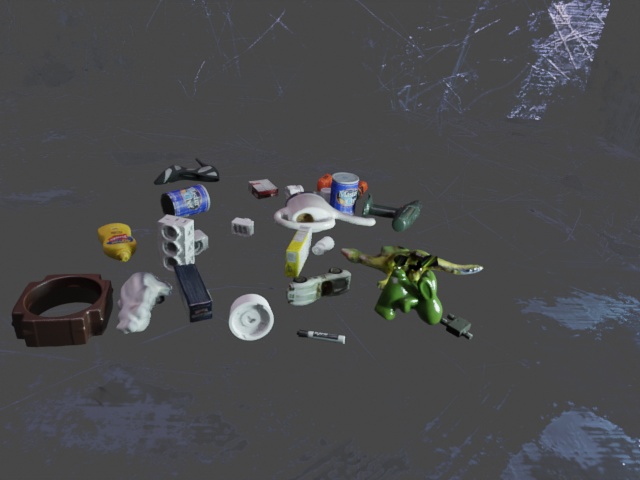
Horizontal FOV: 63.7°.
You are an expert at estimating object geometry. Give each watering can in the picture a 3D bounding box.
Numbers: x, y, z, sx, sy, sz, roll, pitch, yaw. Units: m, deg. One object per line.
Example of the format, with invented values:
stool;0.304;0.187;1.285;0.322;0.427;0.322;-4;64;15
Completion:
watering can;0.006;-0.092;1.831;0.348;0.102;0.229;-1;27;-10

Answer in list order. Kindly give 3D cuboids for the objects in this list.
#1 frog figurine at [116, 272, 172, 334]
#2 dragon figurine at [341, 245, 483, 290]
frog figurine;-0.460;0.159;1.281;0.136;0.121;0.162;-17;21;38
dragon figurine;0.269;0.057;1.609;0.410;0.120;0.246;1;20;-10
